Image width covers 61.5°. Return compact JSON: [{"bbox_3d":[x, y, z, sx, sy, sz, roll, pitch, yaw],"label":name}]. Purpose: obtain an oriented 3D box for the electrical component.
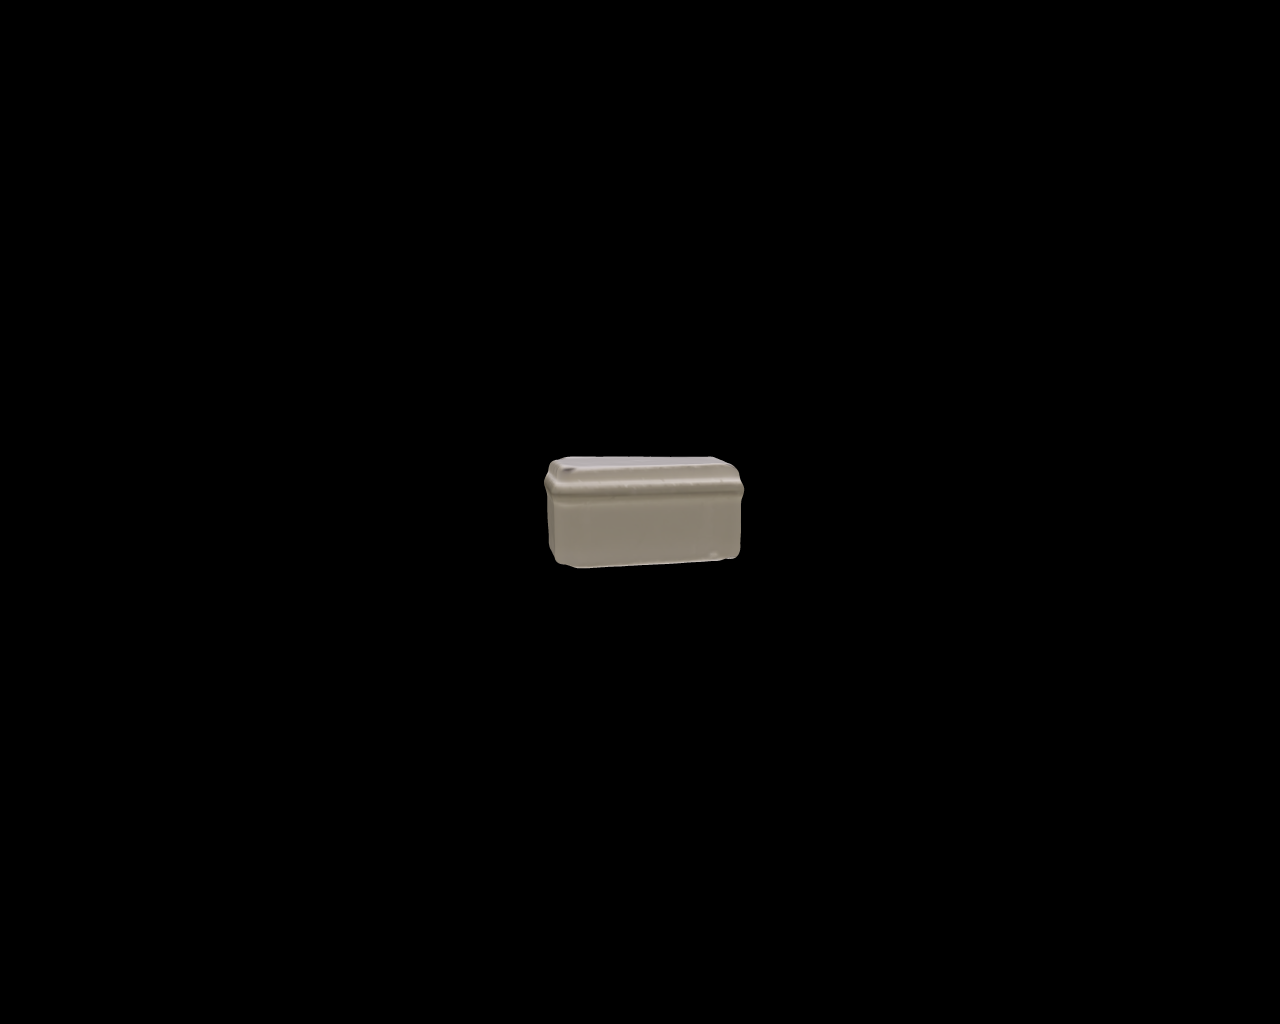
[{"bbox_3d":[0.001,-0.003,0.650,0.113,0.057,0.078,-1,8,-9],"label":"electrical component"}]
